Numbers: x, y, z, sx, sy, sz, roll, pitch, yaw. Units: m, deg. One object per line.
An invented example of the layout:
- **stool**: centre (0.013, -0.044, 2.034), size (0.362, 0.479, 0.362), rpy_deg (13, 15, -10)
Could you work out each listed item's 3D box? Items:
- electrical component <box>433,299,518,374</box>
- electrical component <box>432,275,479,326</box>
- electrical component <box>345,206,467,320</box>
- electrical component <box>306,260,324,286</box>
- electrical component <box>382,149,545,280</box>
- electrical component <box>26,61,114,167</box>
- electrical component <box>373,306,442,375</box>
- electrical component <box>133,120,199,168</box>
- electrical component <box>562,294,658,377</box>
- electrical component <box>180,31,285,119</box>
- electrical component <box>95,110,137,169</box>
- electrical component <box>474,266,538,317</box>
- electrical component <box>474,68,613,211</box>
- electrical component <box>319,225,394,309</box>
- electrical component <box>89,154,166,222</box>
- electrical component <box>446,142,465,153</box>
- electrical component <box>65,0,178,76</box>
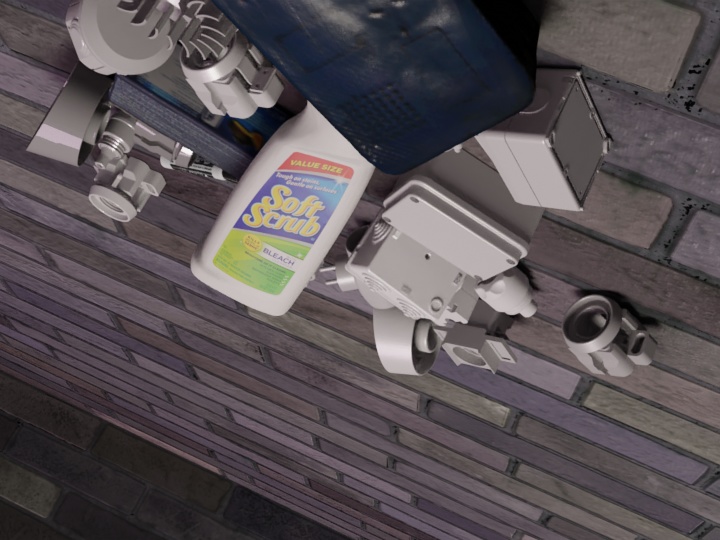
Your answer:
- **electrical component**: centre (0.121, 0.064, 1.084), size (0.081, 0.063, 0.042), rpy_deg (10, 154, 37)
- **electrical component**: centre (0.069, 0.005, 1.023), size (0.089, 0.055, 0.050), rpy_deg (37, 157, -22)
- **electrical component**: centre (0.050, -0.013, 0.950), size (0.100, 0.099, 0.048), rpy_deg (36, 170, -20)
- **electrical component**: centre (-0.067, -0.001, 1.162), size (0.043, 0.062, 0.043), rpy_deg (24, 158, 10)
- **electrical component**: centre (0.084, -0.048, 0.886), size (0.113, 0.057, 0.078), rpy_deg (32, 158, -11)
- **electrical component**: centre (-0.276, -0.149, 1.029), size (0.064, 0.099, 0.099), rpy_deg (23, 159, -7)
- **electrical component**: centre (0.048, 0.060, 1.123), size (0.064, 0.099, 0.099), rpy_deg (9, 153, 25)
- **electrical component**: centre (-0.171, -0.131, 0.998), size (0.057, 0.058, 0.078), rpy_deg (32, 158, -3)
- **electrical component**: centre (0.218, 0.058, 0.967), size (0.078, 0.058, 0.057), rpy_deg (3, 151, 48)
- **electrical component**: centre (-0.107, -0.161, 0.856), size (0.078, 0.058, 0.057), rpy_deg (14, 158, 32)
- **electrical component**: centre (-0.247, -0.129, 1.085), size (0.035, 0.061, 0.035), rpy_deg (24, 158, 10)
- **electrical component**: centre (0.139, 0.020, 0.994), size (0.062, 0.043, 0.043), rpy_deg (38, 156, -29)
- **electrical component**: centre (0.127, -0.086, 0.741), size (0.061, 0.061, 0.096), rpy_deg (11, 153, 37)
- **electrical component**: centre (0.000, 0.000, 1.068), size (0.079, 0.043, 0.077), rpy_deg (-10, 132, 14)
- **electrical component**: centre (-0.266, -0.091, 1.200), size (0.078, 0.057, 0.058), rpy_deg (21, 158, 16)
- **electrical component**: centre (0.055, -0.112, 0.789), size (0.066, 0.047, 0.076), rpy_deg (15, 156, 29)
- **electrical component**: centre (-0.189, -0.193, 0.850), size (0.080, 0.080, 0.051), rpy_deg (40, 160, -29)
